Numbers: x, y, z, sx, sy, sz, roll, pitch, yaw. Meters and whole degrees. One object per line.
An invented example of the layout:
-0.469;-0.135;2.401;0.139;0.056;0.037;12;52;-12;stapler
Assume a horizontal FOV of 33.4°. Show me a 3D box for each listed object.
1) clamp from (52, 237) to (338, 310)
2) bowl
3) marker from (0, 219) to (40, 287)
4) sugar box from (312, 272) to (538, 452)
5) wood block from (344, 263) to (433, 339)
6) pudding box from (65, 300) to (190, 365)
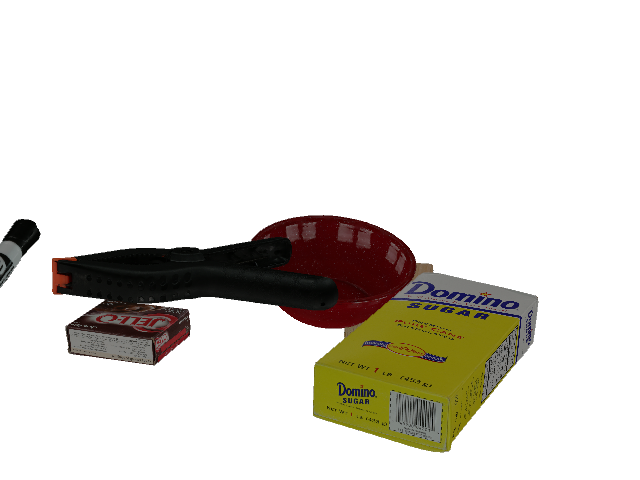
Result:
-0.095;0.027;0.816;0.209;0.036;0.165;-2;11;-21;clamp
0.009;0.037;1.026;0.162;0.055;0.162;4;30;-2;bowl
-0.205;0.025;0.655;0.020;0.020;0.121;0;36;17;marker
0.076;0.074;0.719;0.093;0.048;0.176;12;26;25;sugar box
0.092;0.103;1.386;0.091;0.090;0.206;5;20;10;wood block
-0.217;0.103;1.209;0.114;0.039;0.090;3;17;19;pudding box
